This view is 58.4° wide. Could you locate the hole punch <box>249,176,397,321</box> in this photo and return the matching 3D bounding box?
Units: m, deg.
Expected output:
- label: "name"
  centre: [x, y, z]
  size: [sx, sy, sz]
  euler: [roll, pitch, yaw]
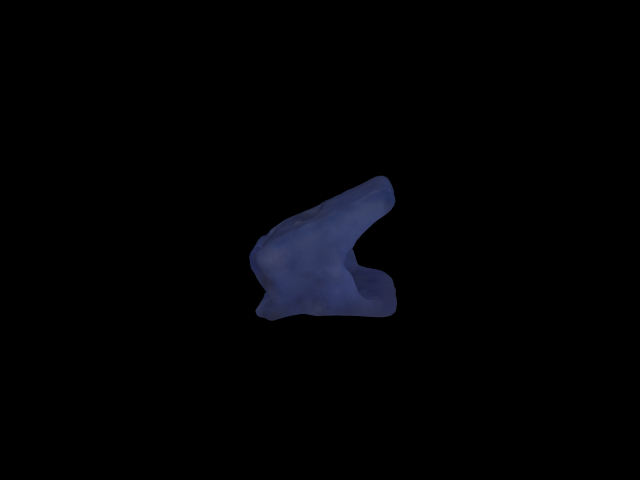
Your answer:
- label: "hole punch"
  centre: [0.004, 0.001, 0.400]
  size: [0.101, 0.091, 0.108]
  euler: [0, 11, 3]
